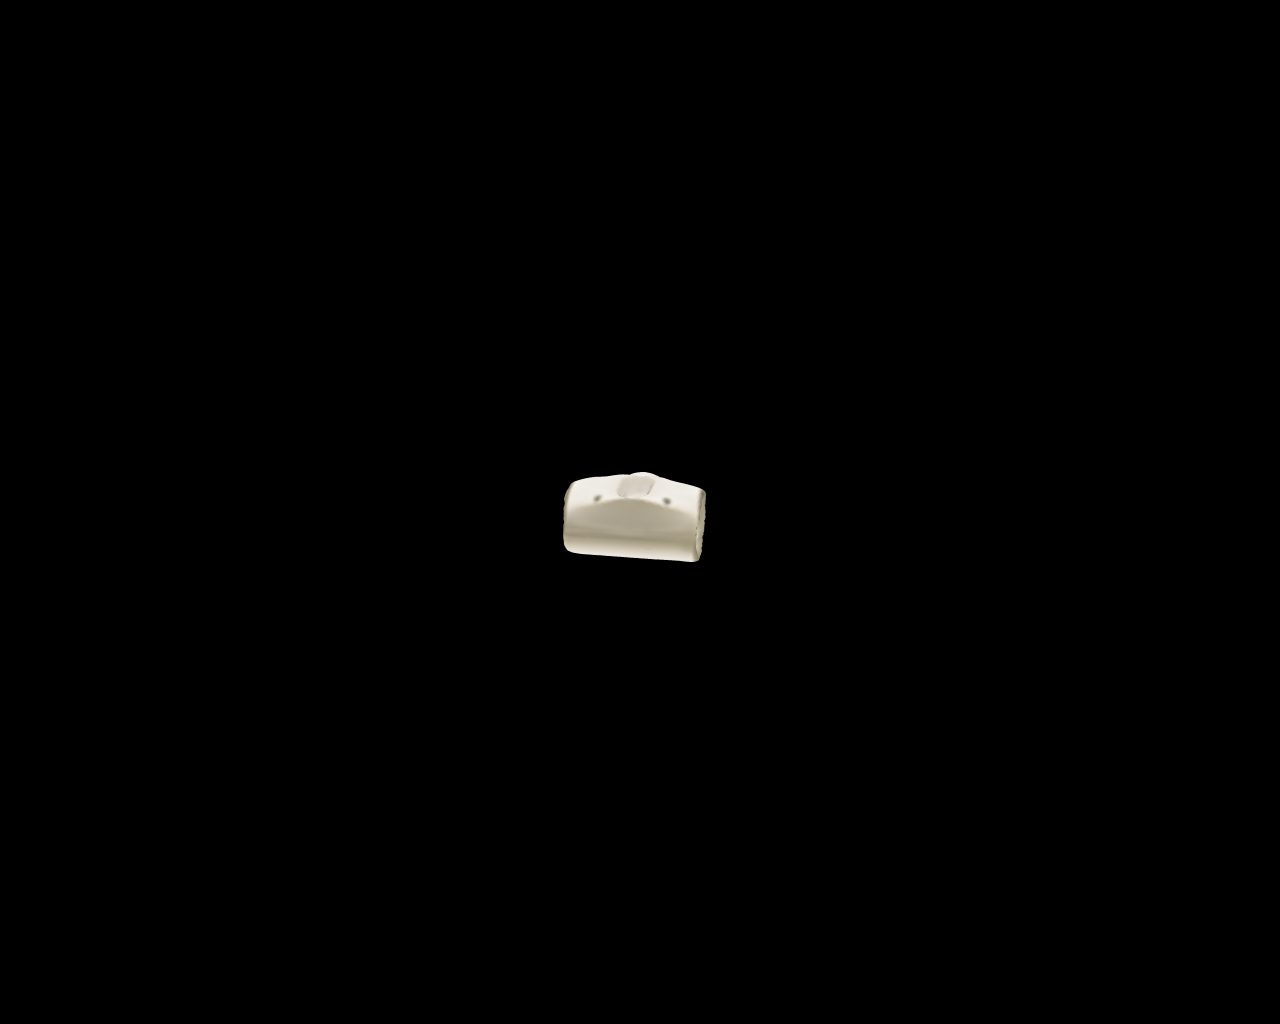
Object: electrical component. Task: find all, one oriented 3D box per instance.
[{"bbox_3d":[0.001,-0.003,0.650,0.077,0.043,0.079,4,24,9],"label":"electrical component"}]
